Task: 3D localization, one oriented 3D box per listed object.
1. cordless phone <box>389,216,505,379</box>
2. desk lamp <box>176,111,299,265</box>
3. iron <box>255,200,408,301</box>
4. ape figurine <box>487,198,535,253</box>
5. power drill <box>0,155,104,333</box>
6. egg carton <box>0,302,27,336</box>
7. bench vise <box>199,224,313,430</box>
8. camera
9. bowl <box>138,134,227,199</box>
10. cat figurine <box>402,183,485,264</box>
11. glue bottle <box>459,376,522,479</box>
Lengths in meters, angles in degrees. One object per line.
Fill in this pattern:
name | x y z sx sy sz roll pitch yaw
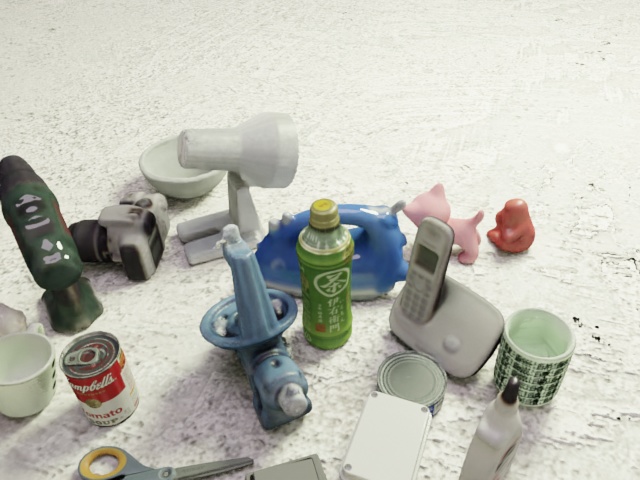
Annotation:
cordless phone | 0.164 0.070 0.723 0.147 0.185 0.094 31 50 33
desk lamp | -0.134 -0.089 0.901 0.203 0.214 0.117 -17 42 -17
iron | 0.008 0.003 0.842 0.258 0.141 0.118 -3 40 -1
ape figurine | 0.305 -0.028 0.906 0.076 0.092 0.078 17 44 21
power drill | -0.372 0.016 0.788 0.076 0.209 0.228 -25 45 -24
egg carton | -0.472 0.137 0.756 0.150 0.069 0.107 -3 40 -1
bench vise | -0.062 0.097 0.672 0.122 0.220 0.206 -33 49 -32
camera | -0.322 -0.017 0.909 0.136 0.101 0.143 0 40 2
bowl | -0.243 -0.126 1.056 0.167 0.075 0.167 -1 40 1
cat figurine | 0.193 -0.032 0.895 0.127 0.118 0.067 8 41 11
glue bottle | 0.180 0.196 0.582 0.037 0.173 0.078 29 49 32
